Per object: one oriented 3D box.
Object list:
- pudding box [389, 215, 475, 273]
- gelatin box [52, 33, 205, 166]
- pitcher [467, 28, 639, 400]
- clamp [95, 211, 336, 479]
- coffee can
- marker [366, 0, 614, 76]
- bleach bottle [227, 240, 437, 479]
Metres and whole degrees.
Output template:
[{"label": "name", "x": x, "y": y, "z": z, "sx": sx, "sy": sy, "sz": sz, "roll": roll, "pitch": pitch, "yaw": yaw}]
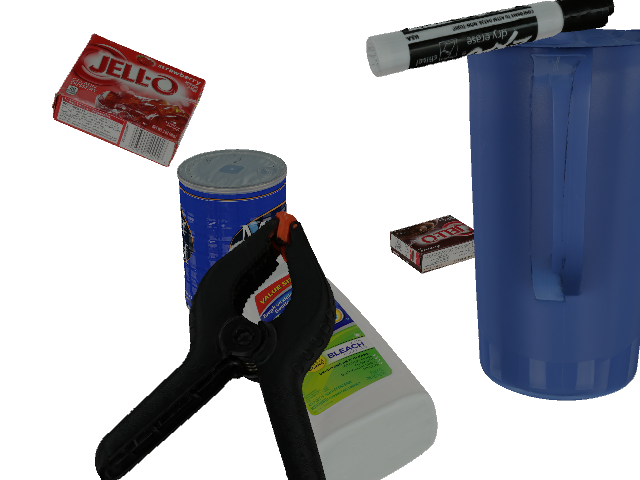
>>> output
[{"label": "pudding box", "x": 0.174, "y": 0.005, "z": 1.597, "sx": 0.113, "sy": 0.039, "sz": 0.090, "roll": -18, "pitch": 28, "yaw": -22}, {"label": "gelatin box", "x": -0.134, "y": -0.100, "z": 0.753, "sx": 0.089, "sy": 0.073, "sz": 0.030, "roll": 23, "pitch": -45, "yaw": -7}, {"label": "pitcher", "x": 0.159, "y": -0.019, "z": 0.707, "sx": 0.149, "sy": 0.243, "sz": 0.145, "roll": -10, "pitch": 17, "yaw": -27}, {"label": "clamp", "x": -0.029, "y": 0.066, "z": 0.557, "sx": 0.120, "sy": 0.171, "sz": 0.039, "roll": 20, "pitch": -25, "yaw": 12}, {"label": "coffee can", "x": -0.082, "y": -0.005, "z": 1.025, "sx": 0.103, "sy": 0.140, "sz": 0.103, "roll": 0, "pitch": 25, "yaw": 0}, {"label": "marker", "x": 0.081, "y": -0.098, "z": 0.501, "sx": 0.121, "sy": 0.020, "sz": 0.020, "roll": -14, "pitch": 3, "yaw": -10}, {"label": "bleach bottle", "x": -0.017, "y": 0.077, "z": 0.801, "sx": 0.102, "sy": 0.068, "sz": 0.251, "roll": -25, "pitch": 39, "yaw": -15}]
